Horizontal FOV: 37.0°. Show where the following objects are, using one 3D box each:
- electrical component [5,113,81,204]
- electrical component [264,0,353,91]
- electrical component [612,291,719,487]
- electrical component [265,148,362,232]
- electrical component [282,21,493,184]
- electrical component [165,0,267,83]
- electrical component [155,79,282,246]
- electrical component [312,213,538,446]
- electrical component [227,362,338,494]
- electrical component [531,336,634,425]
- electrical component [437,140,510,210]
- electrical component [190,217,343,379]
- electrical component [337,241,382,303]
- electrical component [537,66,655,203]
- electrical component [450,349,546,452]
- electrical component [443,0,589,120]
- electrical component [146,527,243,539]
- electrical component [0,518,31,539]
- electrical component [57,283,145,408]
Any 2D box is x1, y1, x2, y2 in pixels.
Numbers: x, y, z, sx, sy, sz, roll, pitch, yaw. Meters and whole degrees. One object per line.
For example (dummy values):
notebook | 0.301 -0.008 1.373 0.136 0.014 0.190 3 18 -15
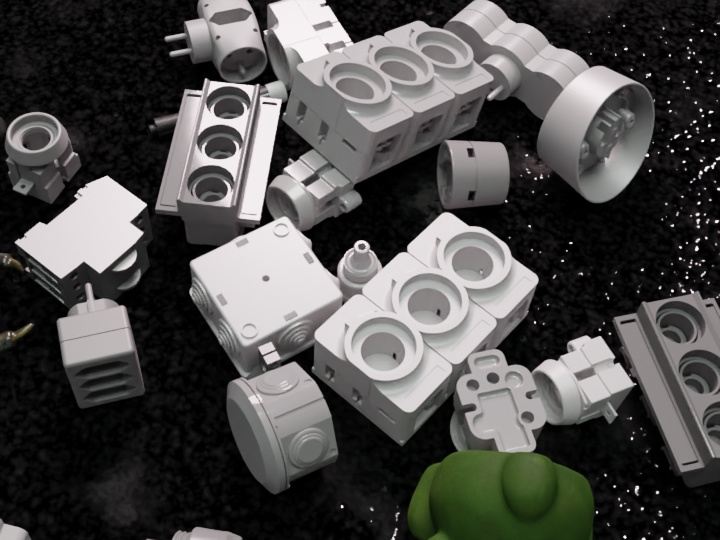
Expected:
electrical component | -0.253 -0.091 0.851 0.048 0.055 0.066 22 58 11
electrical component | -0.045 -0.190 0.932 0.056 0.050 0.089 -20 60 -17
electrical component | 0.234 0.085 0.761 0.079 0.063 0.121 -10 58 -10
electrical component | -0.041 -0.060 0.851 0.066 0.048 0.055 41 56 21
electrical component | 0.025 -0.143 0.876 0.150 0.061 0.089 -29 62 -38
electrical component | -0.129 -0.202 0.938 0.079 0.043 0.077 -14 59 -13
electrical component | -0.109 -0.083 0.850 0.079 0.063 0.121 6 57 1
electrical component | 0.048 0.038 0.781 0.089 0.061 0.150 38 62 19
electrical component | -0.054 0.105 0.722 0.051 0.080 0.080 -21 60 -22
electrical component | 0.156 0.082 0.769 0.055 0.048 0.066 -17 59 -23
electrical component | 0.091 -0.077 0.865 0.047 0.055 0.055 -2 57 -9
electrical component | -0.069 0.018 0.794 0.100 0.048 0.099 -27 63 -19
electrical component | 0.000 0.000 0.803 0.035 0.061 0.035 1 56 -2
electrical component | 0.193 -0.112 0.870 0.099 0.099 0.064 -36 59 -23
electrical component | 0.093 0.103 0.744 0.058 0.057 0.078 -10 58 -10
electrical component | 0.126 -0.172 0.929 0.138 0.052 0.074 37 62 19
electrical component | -0.108 0.185 0.686 0.062 0.043 0.043 9 57 4
electrical component | -0.254 0.183 0.670 0.078 0.058 0.057 12 54 4
electrical component | -0.185 0.046 0.759 0.047 0.065 0.076 -12 58 -11
